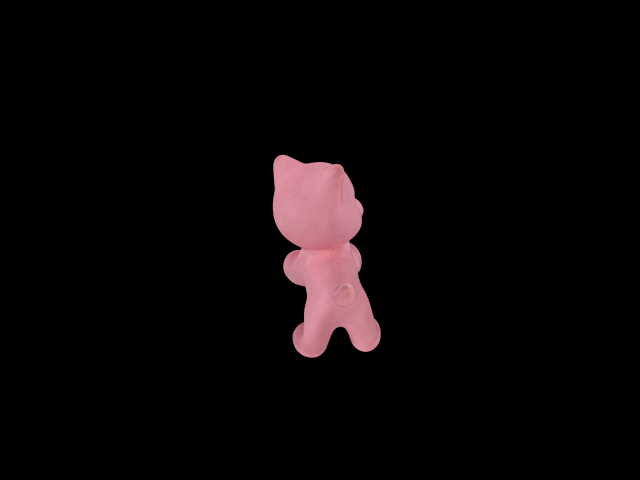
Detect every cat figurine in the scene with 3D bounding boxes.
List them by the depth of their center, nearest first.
[{"bbox_3d":[0.004,0.001,0.400,0.067,0.118,0.127,-10,53,-7],"label":"cat figurine"}]
